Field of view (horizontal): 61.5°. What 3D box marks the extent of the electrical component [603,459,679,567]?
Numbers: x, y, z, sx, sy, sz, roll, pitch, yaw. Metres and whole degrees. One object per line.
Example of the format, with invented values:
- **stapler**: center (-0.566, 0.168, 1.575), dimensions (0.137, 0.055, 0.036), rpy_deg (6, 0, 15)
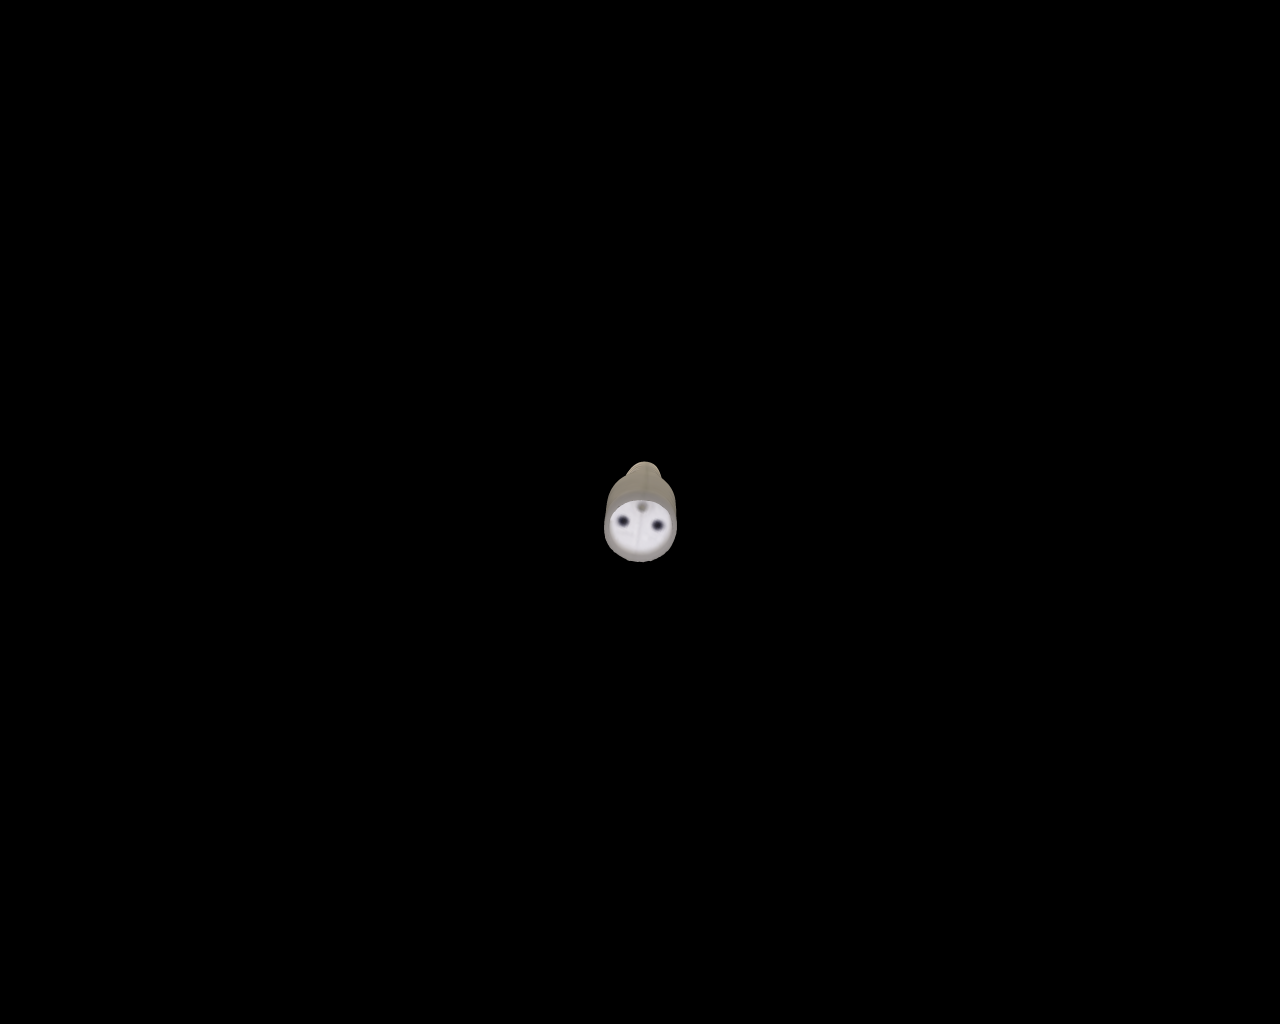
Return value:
- **electrical component**: center (0.001, -0.003, 0.650), dimensions (0.043, 0.043, 0.081), rpy_deg (0, 20, 0)
